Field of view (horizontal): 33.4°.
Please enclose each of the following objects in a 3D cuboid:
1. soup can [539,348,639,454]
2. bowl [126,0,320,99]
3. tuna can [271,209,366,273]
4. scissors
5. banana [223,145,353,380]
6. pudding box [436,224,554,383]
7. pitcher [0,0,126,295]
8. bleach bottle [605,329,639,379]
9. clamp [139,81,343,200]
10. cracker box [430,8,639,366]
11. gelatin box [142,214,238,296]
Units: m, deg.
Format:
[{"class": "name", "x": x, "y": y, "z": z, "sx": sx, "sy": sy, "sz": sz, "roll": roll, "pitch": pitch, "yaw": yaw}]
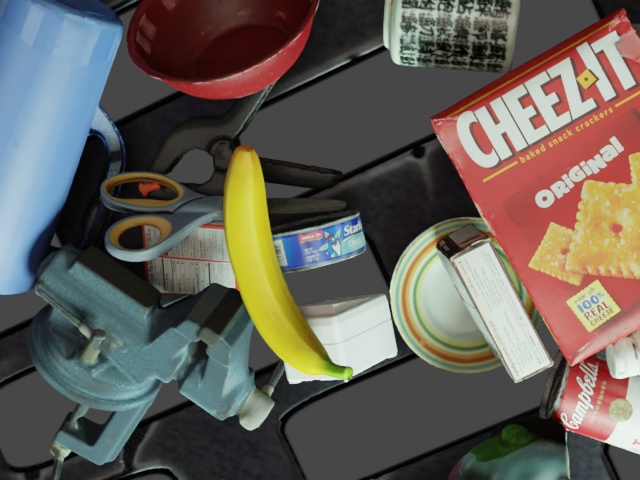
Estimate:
[{"class": "soup can", "x": 0.239, "y": 0.133, "z": 0.872, "sx": 0.102, "sy": 0.068, "sz": 0.068, "roll": 18, "pitch": 98, "yaw": 4}, {"class": "bowl", "x": -0.070, "y": -0.165, "z": 0.858, "sx": 0.162, "sy": 0.162, "sz": 0.055, "roll": -14, "pitch": 139, "yaw": 8}, {"class": "tuna can", "x": -0.006, "y": 0.001, "z": 0.877, "sx": 0.086, "sy": 0.086, "sz": 0.034, "roll": -12, "pitch": 96, "yaw": 8}, {"class": "scissors", "x": -0.086, "y": -0.013, "z": 0.862, "sx": 0.202, "sy": 0.016, "sz": 0.096, "roll": 11, "pitch": 54, "yaw": 7}, {"class": "banana", "x": -0.036, "y": 0.026, "z": 0.829, "sx": 0.070, "sy": 0.037, "sz": 0.198, "roll": -29, "pitch": 83, "yaw": 30}, {"class": "pudding box", "x": 0.136, "y": 0.048, "z": 0.839, "sx": 0.039, "sy": 0.090, "sz": 0.113, "roll": -30, "pitch": 97, "yaw": 2}, {"class": "pitcher", "x": -0.241, "y": -0.085, "z": 0.866, "sx": 0.145, "sy": 0.149, "sz": 0.243, "roll": 30, "pitch": 106, "yaw": 13}, {"class": "bleach bottle", "x": 0.351, "y": 0.082, "z": 0.833, "sx": 0.251, "sy": 0.068, "sz": 0.102, "roll": -9, "pitch": 88, "yaw": -1}, {"class": "clamp", "x": -0.068, "y": -0.067, "z": 0.901, "sx": 0.172, "sy": 0.039, "sz": 0.120, "roll": -31, "pitch": 87, "yaw": 15}, {"class": "cracker box", "x": 0.204, "y": -0.039, "z": 0.800, "sx": 0.164, "sy": 0.072, "sz": 0.214, "roll": -30, "pitch": 90, "yaw": 8}, {"class": "gelatin box", "x": -0.105, "y": 0.010, "z": 0.907, "sx": 0.089, "sy": 0.030, "sz": 0.073, "roll": 5, "pitch": 121, "yaw": 7}]
